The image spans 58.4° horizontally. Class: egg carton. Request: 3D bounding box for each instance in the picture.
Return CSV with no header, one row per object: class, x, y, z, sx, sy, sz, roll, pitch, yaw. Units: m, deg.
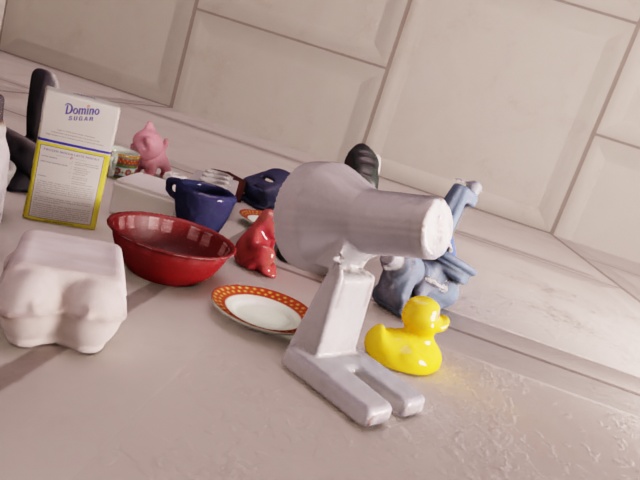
egg carton,-0.234,0.042,0.526,0.107,0.069,0.150,12,14,-25

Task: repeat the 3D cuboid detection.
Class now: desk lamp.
desk lamp,0.038,0.038,0.583,0.202,0.213,0.118,29,17,39

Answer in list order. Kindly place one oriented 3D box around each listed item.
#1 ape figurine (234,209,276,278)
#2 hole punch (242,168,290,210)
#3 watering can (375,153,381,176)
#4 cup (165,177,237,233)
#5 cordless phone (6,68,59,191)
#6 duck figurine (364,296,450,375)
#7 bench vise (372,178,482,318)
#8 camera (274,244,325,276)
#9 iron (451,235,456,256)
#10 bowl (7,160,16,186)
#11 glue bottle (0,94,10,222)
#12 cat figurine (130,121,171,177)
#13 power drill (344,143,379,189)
ape figurine,-0.083,-0.001,0.851,0.076,0.092,0.078,21,13,12
hole punch,-0.115,-0.117,1.290,0.101,0.091,0.108,5,18,-43
watering can,0.100,-0.095,1.255,0.173,0.194,0.100,10,15,-31
cup,-0.191,-0.038,0.857,0.117,0.095,0.092,22,14,18
cordless phone,-0.450,-0.177,0.880,0.147,0.185,0.094,24,15,25
duck figurine,0.108,0.106,0.680,0.105,0.086,0.077,12,14,-26
bench vise,0.180,0.012,0.866,0.121,0.220,0.208,23,14,22
camera,0.009,0.003,0.938,0.143,0.101,0.136,15,13,-14
iron,0.204,-0.002,1.128,0.119,0.141,0.258,16,13,-7
bowl,-0.459,-0.071,0.680,0.167,0.075,0.167,17,13,-4
glue bottle,-0.345,-0.066,0.592,0.037,0.173,0.078,13,14,-20
cat figurine,-0.356,-0.191,1.214,0.067,0.118,0.128,20,13,10
power drill,0.059,-0.080,1.109,0.075,0.208,0.229,16,13,-6
